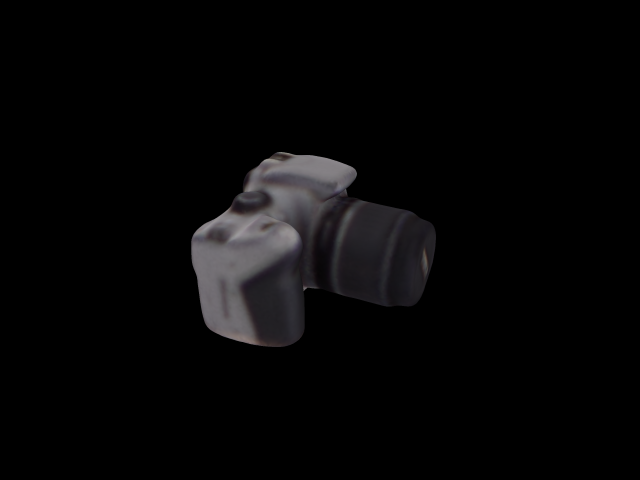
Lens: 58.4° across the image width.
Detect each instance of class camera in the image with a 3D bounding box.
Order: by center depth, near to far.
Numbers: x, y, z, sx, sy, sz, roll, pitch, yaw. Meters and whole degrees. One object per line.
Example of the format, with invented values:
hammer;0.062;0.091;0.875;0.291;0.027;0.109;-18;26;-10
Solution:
camera;0.004;0.001;0.400;0.136;0.101;0.143;13;32;23
